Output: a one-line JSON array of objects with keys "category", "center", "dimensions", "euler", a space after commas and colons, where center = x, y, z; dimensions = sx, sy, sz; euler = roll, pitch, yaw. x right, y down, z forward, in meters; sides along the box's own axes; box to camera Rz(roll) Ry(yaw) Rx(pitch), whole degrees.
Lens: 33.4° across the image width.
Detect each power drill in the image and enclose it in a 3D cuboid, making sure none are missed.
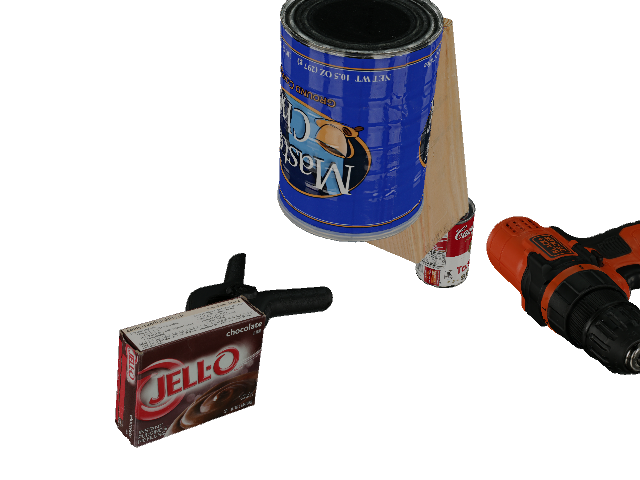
[{"category": "power drill", "center": [0.232, 0.023, 0.740], "dimensions": [0.187, 0.057, 0.184], "euler": [-9, 28, -15]}]

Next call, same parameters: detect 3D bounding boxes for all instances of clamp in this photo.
[{"category": "clamp", "center": [-0.082, 0.056, 1.039], "dimensions": [0.120, 0.039, 0.171], "euler": [19, 22, 34]}]

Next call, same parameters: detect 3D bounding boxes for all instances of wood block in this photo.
[{"category": "wood block", "center": [0.064, -0.093, 0.934], "dimensions": [0.091, 0.206, 0.090], "euler": [24, 54, 33]}]

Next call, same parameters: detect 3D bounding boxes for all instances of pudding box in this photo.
[{"category": "pudding box", "center": [-0.100, 0.099, 0.820], "dimensions": [0.113, 0.090, 0.039], "euler": [-17, 40, -36]}]

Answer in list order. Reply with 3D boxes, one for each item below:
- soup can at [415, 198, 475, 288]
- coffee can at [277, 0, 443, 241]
[{"category": "soup can", "center": [0.152, 0.000, 1.311], "dimensions": [0.068, 0.102, 0.068], "euler": [0, 37, 0]}, {"category": "coffee can", "center": [0.023, -0.085, 0.705], "dimensions": [0.103, 0.140, 0.103], "euler": [1, 38, -1]}]
